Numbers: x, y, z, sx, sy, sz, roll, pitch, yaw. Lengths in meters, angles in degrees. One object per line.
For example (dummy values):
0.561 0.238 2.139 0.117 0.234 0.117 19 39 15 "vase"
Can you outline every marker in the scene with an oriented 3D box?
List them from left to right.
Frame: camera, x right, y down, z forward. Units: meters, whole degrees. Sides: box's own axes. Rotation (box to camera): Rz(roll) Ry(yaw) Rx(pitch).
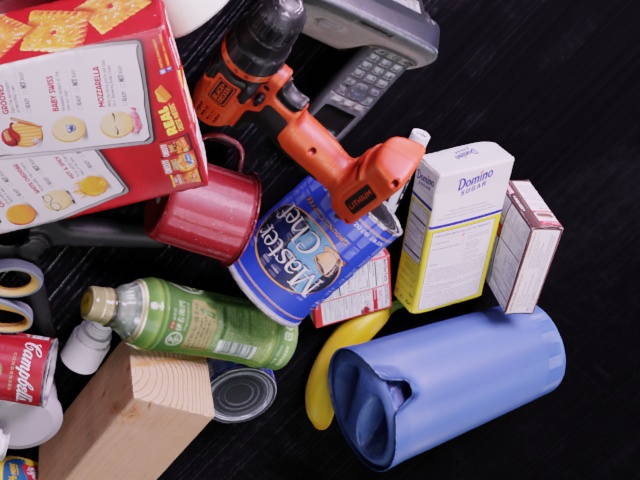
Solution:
0.078 -0.055 1.060 0.020 0.020 0.121 8 124 -24 "marker"

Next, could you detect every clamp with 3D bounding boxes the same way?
-0.252 -0.006 0.975 0.164 0.036 0.209 -34 133 7 "clamp"

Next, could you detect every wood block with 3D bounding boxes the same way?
-0.204 0.196 1.096 0.090 0.090 0.206 21 126 -30 "wood block"

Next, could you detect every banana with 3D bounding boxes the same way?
0.026 0.138 1.181 0.069 0.037 0.198 19 119 -27 "banana"

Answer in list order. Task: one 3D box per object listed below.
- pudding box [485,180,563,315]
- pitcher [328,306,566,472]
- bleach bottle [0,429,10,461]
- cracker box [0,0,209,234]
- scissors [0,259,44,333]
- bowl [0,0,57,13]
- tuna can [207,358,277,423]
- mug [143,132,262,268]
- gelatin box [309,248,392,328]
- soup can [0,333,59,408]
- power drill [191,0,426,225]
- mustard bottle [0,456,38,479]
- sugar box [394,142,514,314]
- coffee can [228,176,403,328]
0.204 0.008 1.105 0.039 0.090 0.113 -3 127 -16 "pudding box"
0.136 0.150 1.155 0.242 0.149 0.145 -15 121 -26 "pitcher"
-0.424 0.176 1.010 0.250 0.068 0.103 15 134 -19 "bleach bottle"
-0.207 -0.096 0.826 0.213 0.072 0.164 -13 138 -2 "cracker box"
-0.334 0.032 0.943 0.201 0.016 0.096 29 118 -38 "scissors"
-0.250 -0.209 0.805 0.162 0.055 0.162 -9 129 -12 "bowl"
-0.091 0.159 1.160 0.086 0.034 0.086 -9 129 -12 "tuna can"
-0.106 -0.041 0.972 0.081 0.093 0.117 17 90 -24 "mug"
0.030 0.046 1.115 0.089 0.030 0.073 -15 130 -11 "gelatin box"
-0.308 0.119 1.020 0.102 0.068 0.069 10 124 -7 "soup can"
-0.007 -0.106 0.879 0.187 0.057 0.185 40 151 -7 "power drill"
-0.310 0.277 1.137 0.191 0.096 0.058 21 121 -31 "mustard bottle"
0.134 -0.012 1.088 0.093 0.048 0.176 -13 128 -27 "sugar box"
-0.007 0.001 1.020 0.140 0.103 0.102 -42 128 14 "coffee can"
